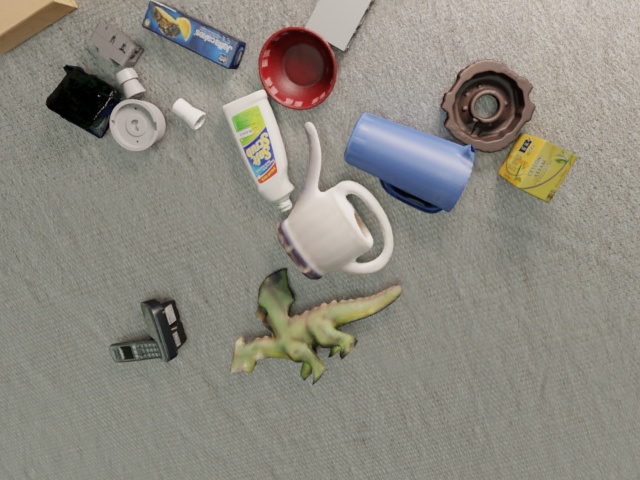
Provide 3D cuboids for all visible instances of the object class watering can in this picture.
[{"bbox_3d":[0.003,-0.054,1.075,0.223,0.106,0.344,-32,105,14],"label":"watering can"}]

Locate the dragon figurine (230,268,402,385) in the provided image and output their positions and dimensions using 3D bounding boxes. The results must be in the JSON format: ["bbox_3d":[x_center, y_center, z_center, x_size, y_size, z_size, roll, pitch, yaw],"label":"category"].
[{"bbox_3d":[-0.038,0.170,1.150,0.243,0.122,0.409,45,96,4],"label":"dragon figurine"}]
